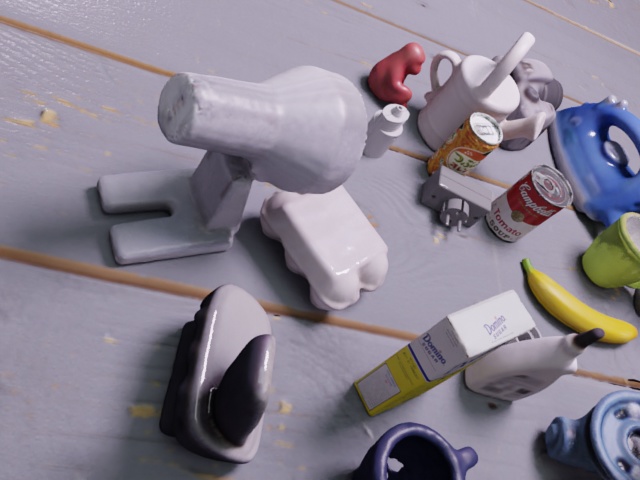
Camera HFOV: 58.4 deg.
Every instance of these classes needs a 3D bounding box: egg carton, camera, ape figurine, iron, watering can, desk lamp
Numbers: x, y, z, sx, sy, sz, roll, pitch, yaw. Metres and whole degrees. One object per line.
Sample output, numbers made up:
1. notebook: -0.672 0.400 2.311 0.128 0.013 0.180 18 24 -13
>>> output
1. egg carton: 0.006 0.002 0.634 0.107 0.069 0.150 -29 78 -37
2. camera: 0.343 -0.232 0.934 0.137 0.100 0.143 -4 64 -29
3. ape figurine: 0.118 -0.245 0.828 0.076 0.092 0.078 31 52 -8
4. iron: 0.471 -0.145 0.922 0.119 0.141 0.258 -2 63 -28
5. watering can: 0.235 -0.205 0.800 0.173 0.193 0.101 26 53 -12
6. desk lamp: -0.085 -0.074 0.540 0.204 0.213 0.118 -10 67 -32

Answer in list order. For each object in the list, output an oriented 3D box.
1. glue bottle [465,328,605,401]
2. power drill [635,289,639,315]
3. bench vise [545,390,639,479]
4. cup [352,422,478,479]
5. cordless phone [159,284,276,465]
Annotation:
1. glue bottle: 0.235 0.129 0.613 0.078 0.173 0.037 20 54 -16
2. power drill: 0.561 0.063 0.802 0.230 0.208 0.076 38 51 -2
3. bench vise: 0.386 0.218 0.609 0.208 0.219 0.121 12 57 -21
4. cup: 0.080 0.220 0.526 0.118 0.094 0.091 -8 66 -31
5. cordless phone: -0.061 0.095 0.469 0.094 0.184 0.147 14 56 -19
